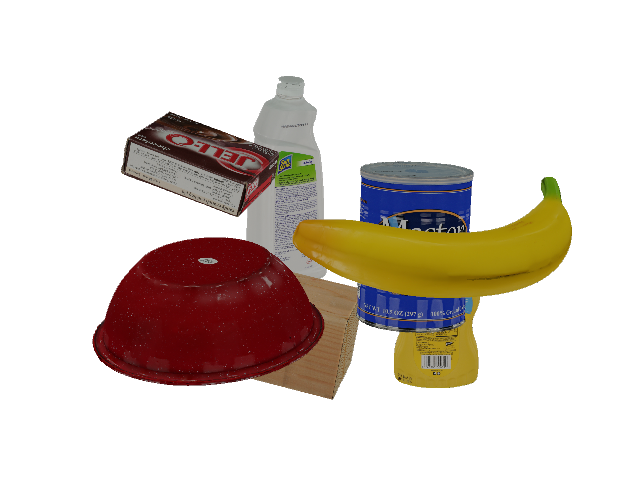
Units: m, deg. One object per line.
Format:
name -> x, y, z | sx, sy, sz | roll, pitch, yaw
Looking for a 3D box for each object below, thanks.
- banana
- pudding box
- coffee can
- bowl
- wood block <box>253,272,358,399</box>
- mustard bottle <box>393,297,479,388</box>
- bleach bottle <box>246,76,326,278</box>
banana -> 0.080, 0.004, 0.615 | 0.197, 0.037, 0.070 | -9, 40, -32
pudding box -> -0.103, -0.067, 0.926 | 0.113, 0.039, 0.090 | 19, 24, 9
coffee can -> 0.086, 0.003, 0.980 | 0.103, 0.140, 0.103 | 1, 12, 0
bowl -> -0.078, 0.039, 0.737 | 0.162, 0.055, 0.162 | -2, 21, 0
wood block -> -0.070, 0.081, 1.092 | 0.206, 0.091, 0.090 | 14, 23, 10
mustard bottle -> 0.129, 0.070, 1.191 | 0.096, 0.192, 0.058 | 1, 24, 7
bleach bottle -> -0.036, -0.071, 1.266 | 0.102, 0.251, 0.068 | -13, 30, -34
